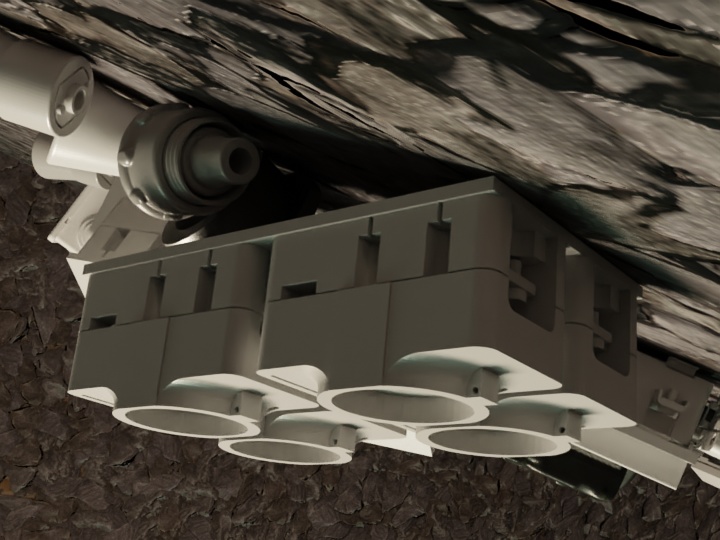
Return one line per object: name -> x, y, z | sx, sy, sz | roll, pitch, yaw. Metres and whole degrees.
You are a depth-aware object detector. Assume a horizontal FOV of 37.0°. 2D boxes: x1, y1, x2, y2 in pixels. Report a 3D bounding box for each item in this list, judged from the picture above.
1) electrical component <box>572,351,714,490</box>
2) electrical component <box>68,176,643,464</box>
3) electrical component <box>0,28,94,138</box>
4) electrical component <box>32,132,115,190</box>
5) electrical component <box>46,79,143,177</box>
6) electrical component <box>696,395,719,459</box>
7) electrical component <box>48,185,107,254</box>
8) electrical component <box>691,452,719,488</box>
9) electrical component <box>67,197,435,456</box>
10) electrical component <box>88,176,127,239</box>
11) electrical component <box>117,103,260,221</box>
electrical component -> 0.122, 0.063, 0.585 | 0.121, 0.063, 0.078 | 24, 176, 6
electrical component -> -0.006, 0.030, 0.395 | 0.186, 0.060, 0.105 | -10, 155, 37
electrical component -> -0.144, -0.079, 0.443 | 0.065, 0.044, 0.044 | 19, 176, 10
electrical component -> -0.210, -0.084, 0.817 | 0.065, 0.044, 0.044 | 17, 174, 26
electrical component -> -0.105, -0.058, 0.493 | 0.065, 0.044, 0.044 | 20, 178, -17
electrical component -> 0.211, 0.089, 0.553 | 0.064, 0.042, 0.081 | 25, 176, 8
electrical component -> -0.206, -0.046, 0.882 | 0.048, 0.099, 0.100 | 37, 174, -10
electrical component -> 0.259, 0.124, 0.689 | 0.080, 0.051, 0.080 | 24, 177, 2
electrical component -> -0.046, 0.024, 0.571 | 0.186, 0.060, 0.105 | 9, 137, 22
electrical component -> -0.100, -0.023, 0.673 | 0.113, 0.078, 0.057 | 27, 178, -42
electrical component -> -0.063, -0.042, 0.422 | 0.048, 0.048, 0.062 | 27, 168, -36
